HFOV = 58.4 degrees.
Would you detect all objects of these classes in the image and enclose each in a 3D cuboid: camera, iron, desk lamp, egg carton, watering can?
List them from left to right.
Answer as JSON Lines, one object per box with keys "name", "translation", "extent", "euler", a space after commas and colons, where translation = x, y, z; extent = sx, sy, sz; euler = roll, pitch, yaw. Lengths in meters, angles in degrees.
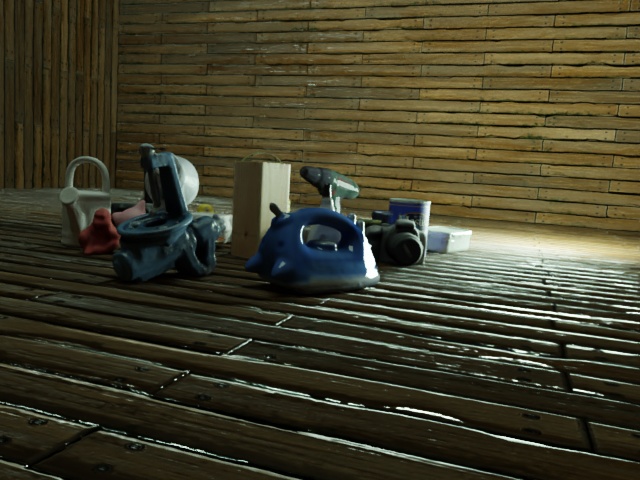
{"name": "watering can", "translation": [-0.507, -0.084, 1.246], "extent": [0.101, 0.194, 0.172], "euler": [1, 7, -21]}
{"name": "desk lamp", "translation": [-0.328, -0.082, 1.246], "extent": [0.118, 0.213, 0.203], "euler": [2, 7, -10]}
{"name": "egg carton", "translation": [-0.284, -0.032, 1.467], "extent": [0.150, 0.069, 0.107], "euler": [6, 7, 18]}
{"name": "iron", "translation": [0.009, 0.009, 0.963], "extent": [0.259, 0.141, 0.118], "euler": [-2, 9, -39]}
{"name": "camera", "translation": [0.168, 0.006, 1.257], "extent": [0.143, 0.101, 0.137], "euler": [4, 7, 1]}

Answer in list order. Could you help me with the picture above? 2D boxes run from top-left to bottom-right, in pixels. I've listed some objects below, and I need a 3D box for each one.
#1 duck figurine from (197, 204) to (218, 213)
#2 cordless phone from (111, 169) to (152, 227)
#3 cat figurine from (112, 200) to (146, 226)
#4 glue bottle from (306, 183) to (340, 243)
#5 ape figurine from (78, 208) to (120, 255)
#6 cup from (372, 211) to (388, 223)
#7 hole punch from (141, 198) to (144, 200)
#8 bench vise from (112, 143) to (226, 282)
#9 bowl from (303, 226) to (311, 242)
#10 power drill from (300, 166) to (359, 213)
{"name": "duck figurine", "translation": [-0.323, -0.058, 1.588], "extent": [0.104, 0.086, 0.078], "euler": [7, 8, 26]}
{"name": "cordless phone", "translation": [-0.471, -0.106, 1.492], "extent": [0.147, 0.185, 0.094], "euler": [3, 7, -6]}
{"name": "cat figurine", "translation": [-0.343, -0.017, 1.096], "extent": [0.127, 0.118, 0.067], "euler": [9, 9, 37]}
{"name": "glue bottle", "translation": [0.011, -0.024, 1.113], "extent": [0.078, 0.173, 0.037], "euler": [1, 7, -21]}
{"name": "ape figurine", "translation": [-0.444, -0.019, 1.161], "extent": [0.078, 0.092, 0.076], "euler": [4, 7, -1]}
{"name": "cup", "translation": [0.187, -0.033, 1.629], "extent": [0.092, 0.095, 0.117], "euler": [3, 7, -7]}
{"name": "hole punch", "translation": [-0.460, -0.077, 1.654], "extent": [0.101, 0.091, 0.108], "euler": [-1, 9, -37]}
{"name": "bench vise", "translation": [-0.253, -0.047, 0.961], "extent": [0.121, 0.220, 0.208], "euler": [6, 7, 20]}
{"name": "bowl", "translation": [0.012, 0.005, 1.293], "extent": [0.167, 0.075, 0.167], "euler": [4, 7, 0]}
{"name": "power drill", "translation": [0.023, -0.105, 1.658], "extent": [0.075, 0.208, 0.230], "euler": [10, 9, 41]}
